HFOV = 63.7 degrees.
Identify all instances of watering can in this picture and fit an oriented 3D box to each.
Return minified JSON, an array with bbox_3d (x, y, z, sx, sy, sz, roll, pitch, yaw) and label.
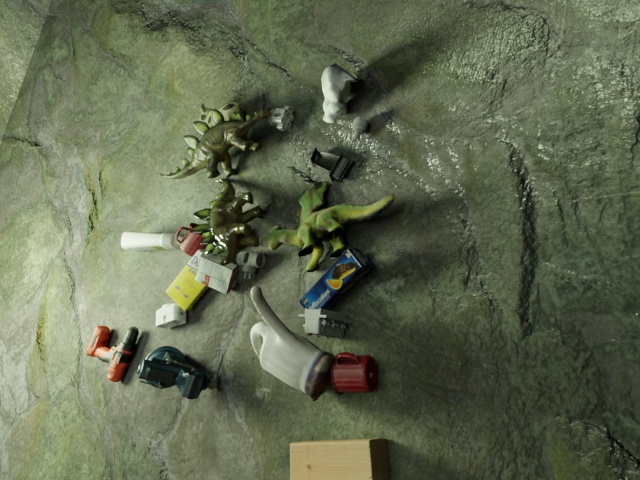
[{"bbox_3d":[-0.073,0.255,1.205,0.226,0.339,0.106,25,53,20],"label":"watering can"}]

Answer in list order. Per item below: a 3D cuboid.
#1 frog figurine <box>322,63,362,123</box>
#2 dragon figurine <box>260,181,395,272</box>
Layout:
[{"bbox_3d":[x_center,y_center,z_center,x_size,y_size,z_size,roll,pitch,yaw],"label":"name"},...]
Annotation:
[{"bbox_3d":[0.041,-0.426,1.499,0.158,0.122,0.140,-55,19,16],"label":"frog figurine"},{"bbox_3d":[0.004,-0.070,1.393,0.407,0.120,0.248,-34,48,18],"label":"dragon figurine"}]
